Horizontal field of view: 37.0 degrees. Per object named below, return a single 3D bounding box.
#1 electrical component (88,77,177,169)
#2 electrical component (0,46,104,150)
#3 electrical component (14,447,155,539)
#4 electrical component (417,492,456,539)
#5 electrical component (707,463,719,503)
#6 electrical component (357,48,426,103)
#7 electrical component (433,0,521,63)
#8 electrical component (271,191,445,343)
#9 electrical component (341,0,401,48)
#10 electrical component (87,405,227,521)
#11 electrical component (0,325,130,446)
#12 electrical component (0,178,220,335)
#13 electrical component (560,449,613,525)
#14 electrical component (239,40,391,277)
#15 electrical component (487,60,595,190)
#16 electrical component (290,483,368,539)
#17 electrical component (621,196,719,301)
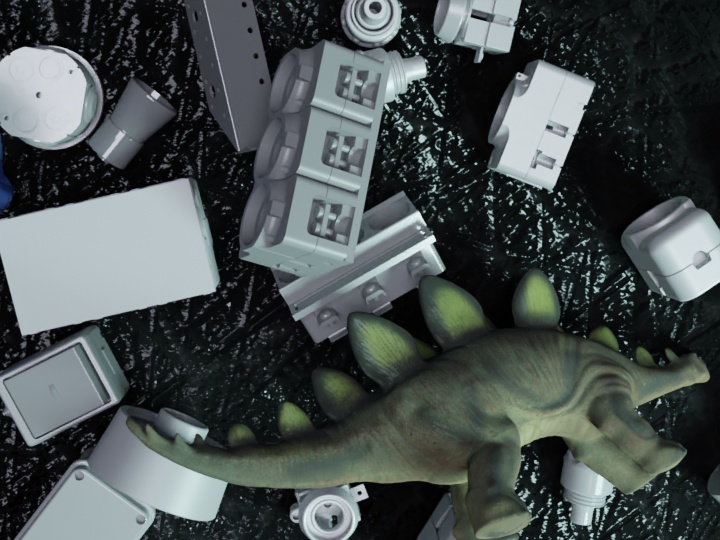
[{"bbox_3d":[-0.180,-0.111,0.838,0.044,0.044,0.065,40,97,-6],"label":"electrical component"},{"bbox_3d":[-0.241,-0.133,0.827,0.080,0.051,0.080,0,96,-3],"label":"electrical component"},{"bbox_3d":[-0.223,0.209,0.860,0.078,0.057,0.113,37,93,-6],"label":"electrical component"},{"bbox_3d":[0.080,0.225,0.858,0.054,0.095,0.059,31,93,-5],"label":"electrical component"},{"bbox_3d":[0.338,0.137,0.877,0.074,0.052,0.138,44,102,-6],"label":"electrical component"},{"bbox_3d":[0.020,-0.153,0.843,0.062,0.048,0.048,-14,96,-9],"label":"electrical component"},{"bbox_3d":[0.090,-0.197,0.841,0.055,0.048,0.066,12,95,-12],"label":"electrical component"},{"bbox_3d":[0.000,0.000,0.846,0.121,0.078,0.063,-30,118,0],"label":"electrical component"},{"bbox_3d":[0.010,-0.197,0.827,0.048,0.062,0.048,0,96,-3],"label":"electrical component"},{"bbox_3d":[-0.149,0.142,0.835,0.108,0.108,0.060,26,88,-5],"label":"electrical component"},{"bbox_3d":[-0.240,0.094,0.845,0.096,0.061,0.061,-27,97,0],"label":"electrical component"},{"bbox_3d":[-0.193,-0.013,0.836,0.150,0.061,0.089,-13,96,-2],"label":"electrical component"},{"bbox_3d":[0.186,0.178,0.885,0.043,0.043,0.062,7,97,-4],"label":"electrical component"},{"bbox_3d":[-0.037,-0.079,0.775,0.062,0.089,0.150,16,76,-24],"label":"electrical component"},{"bbox_3d":[0.138,-0.115,0.849,0.056,0.050,0.089,21,95,-5],"label":"electrical component"},{"bbox_3d":[-0.026,0.193,0.869,0.066,0.055,0.048,-21,97,-1],"label":"electrical component"},{"bbox_3d":[0.246,-0.018,0.842,0.054,0.095,0.059,-34,96,1],"label":"electrical component"}]
